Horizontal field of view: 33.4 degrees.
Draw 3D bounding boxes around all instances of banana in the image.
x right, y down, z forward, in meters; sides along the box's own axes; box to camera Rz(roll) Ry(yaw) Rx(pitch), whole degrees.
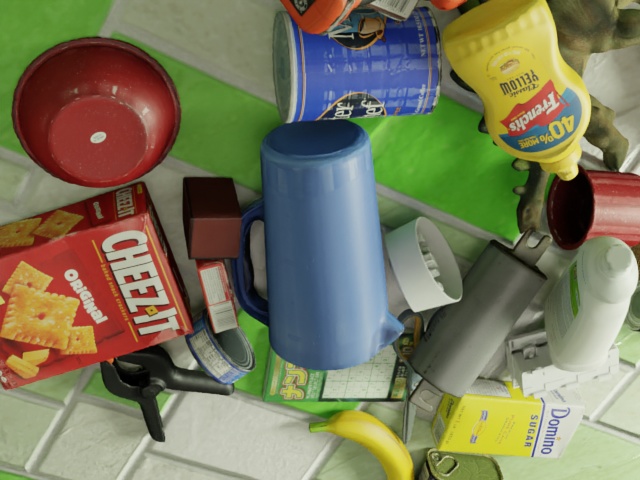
[{"bbox_3d":[0.071,0.263,1.333,0.070,0.037,0.197,-27,125,28],"label":"banana"}]

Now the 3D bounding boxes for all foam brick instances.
[{"bbox_3d":[-0.110,-0.022,1.075,0.051,0.078,0.053,-2,125,-12],"label":"foam brick"}]

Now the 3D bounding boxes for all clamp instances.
[{"bbox_3d":[-0.194,0.168,1.209,0.171,0.039,0.120,34,106,-32],"label":"clamp"}]

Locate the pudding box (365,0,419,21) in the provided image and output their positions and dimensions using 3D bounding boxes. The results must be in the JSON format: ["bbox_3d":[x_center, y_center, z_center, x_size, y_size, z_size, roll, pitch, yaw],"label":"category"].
[{"bbox_3d":[0.028,-0.245,0.948,0.113,0.090,0.039,20,119,-24],"label":"pudding box"}]

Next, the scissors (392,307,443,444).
[{"bbox_3d":[0.128,0.155,1.268,0.096,0.016,0.202,-24,129,-16],"label":"scissors"}]

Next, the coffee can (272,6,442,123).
[{"bbox_3d":[0.032,-0.164,0.995,0.140,0.103,0.103,-4,124,-10],"label":"coffee can"}]

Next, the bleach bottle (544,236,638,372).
[{"bbox_3d":[0.291,0.065,1.132,0.068,0.102,0.251,-5,161,1],"label":"bleach bottle"}]

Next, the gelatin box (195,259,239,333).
[{"bbox_3d":[-0.110,0.040,1.120,0.030,0.073,0.089,-14,124,-4],"label":"gelatin box"}]

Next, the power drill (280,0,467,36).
[{"bbox_3d":[0.027,-0.253,0.866,0.187,0.184,0.057,-31,172,-39],"label":"power drill"}]

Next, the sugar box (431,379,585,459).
[{"bbox_3d":[0.235,0.224,1.334,0.176,0.048,0.093,8,121,-16],"label":"sugar box"}]

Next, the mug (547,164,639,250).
[{"bbox_3d":[0.300,-0.029,1.160,0.081,0.093,0.117,2,154,-19],"label":"mug"}]

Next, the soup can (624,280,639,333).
[{"bbox_3d":[0.420,0.086,1.267,0.102,0.068,0.069,14,119,-20],"label":"soup can"}]

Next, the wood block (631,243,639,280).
[{"bbox_3d":[0.474,0.026,1.225,0.205,0.091,0.090,8,121,-17],"label":"wood block"}]

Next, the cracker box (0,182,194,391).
[{"bbox_3d":[-0.255,0.052,1.097,0.213,0.072,0.164,-17,126,-1],"label":"cracker box"}]

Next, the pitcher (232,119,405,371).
[{"bbox_3d":[-0.007,0.001,1.093,0.149,0.145,0.243,-15,122,-17],"label":"pitcher"}]

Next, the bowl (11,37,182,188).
[{"bbox_3d":[-0.210,-0.107,1.011,0.162,0.055,0.162,-6,124,-9],"label":"bowl"}]

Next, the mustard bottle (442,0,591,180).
[{"bbox_3d":[0.193,-0.130,0.976,0.096,0.058,0.191,-23,123,19],"label":"mustard bottle"}]

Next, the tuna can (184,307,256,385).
[{"bbox_3d":[-0.109,0.115,1.162,0.034,0.086,0.086,-35,123,14],"label":"tuna can"}]

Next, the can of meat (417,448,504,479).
[{"bbox_3d":[0.173,0.321,1.380,0.102,0.057,0.084,9,124,-17],"label":"can of meat"}]
